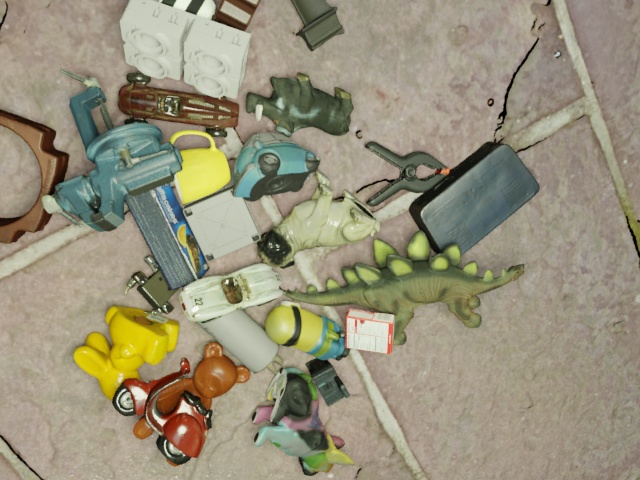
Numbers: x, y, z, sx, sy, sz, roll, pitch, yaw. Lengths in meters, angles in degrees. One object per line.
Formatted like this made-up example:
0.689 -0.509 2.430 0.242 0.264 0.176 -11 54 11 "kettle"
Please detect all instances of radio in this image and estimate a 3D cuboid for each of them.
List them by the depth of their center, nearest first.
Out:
0.294 -0.078 1.042 0.229 0.073 0.131 -40 106 -1 "radio"

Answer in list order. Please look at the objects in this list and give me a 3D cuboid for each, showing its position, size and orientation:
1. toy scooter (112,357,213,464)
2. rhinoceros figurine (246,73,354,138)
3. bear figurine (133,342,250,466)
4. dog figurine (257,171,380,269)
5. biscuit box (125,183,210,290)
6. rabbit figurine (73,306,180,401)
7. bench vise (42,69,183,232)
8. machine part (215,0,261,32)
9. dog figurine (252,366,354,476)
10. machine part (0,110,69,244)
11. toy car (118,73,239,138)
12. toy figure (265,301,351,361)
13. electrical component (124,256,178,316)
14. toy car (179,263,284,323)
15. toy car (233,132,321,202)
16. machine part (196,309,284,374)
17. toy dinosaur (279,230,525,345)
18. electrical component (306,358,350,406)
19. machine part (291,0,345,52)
-0.248 0.283 0.921 0.135 0.075 0.184 -45 97 -12 "toy scooter"
-0.035 -0.235 0.947 0.190 0.073 0.112 9 112 -14 "rhinoceros figurine"
-0.232 0.299 1.007 0.196 0.132 0.120 -40 103 7 "bear figurine"
-0.004 -0.005 0.997 0.172 0.121 0.190 36 106 -6 "dog figurine"
-0.270 -0.017 0.949 0.063 0.059 0.202 -16 108 18 "biscuit box"
-0.354 0.215 0.967 0.162 0.122 0.173 17 101 -9 "rabbit figurine"
-0.344 -0.141 0.849 0.224 0.129 0.240 -25 80 5 "bench vise"
-0.105 -0.407 0.840 0.056 0.179 0.179 26 97 -18 "machine part"
-0.018 0.373 1.077 0.219 0.109 0.191 29 94 -20 "dog figurine"
-0.532 -0.110 0.873 0.201 0.087 0.201 19 98 -14 "machine part"
-0.240 -0.227 0.918 0.202 0.053 0.089 7 99 -11 "toy car"
-0.020 0.179 1.032 0.180 0.089 0.082 32 106 -19 "toy figure"
-0.304 0.090 0.981 0.102 0.045 0.078 48 50 -20 "electrical component"
-0.152 0.092 0.957 0.202 0.056 0.073 -14 74 -38 "toy car"
-0.084 -0.137 0.931 0.161 0.109 0.103 -15 71 -33 "toy car"
-0.160 0.170 1.013 0.079 0.079 0.243 -43 108 2 "machine part"
0.149 0.091 1.021 0.472 0.105 0.198 -13 116 8 "toy dinosaur"
0.018 0.281 1.051 0.048 0.119 0.074 -28 109 -7 "electrical component"
-0.020 -0.402 0.923 0.084 0.039 0.138 -29 108 3 "machine part"
